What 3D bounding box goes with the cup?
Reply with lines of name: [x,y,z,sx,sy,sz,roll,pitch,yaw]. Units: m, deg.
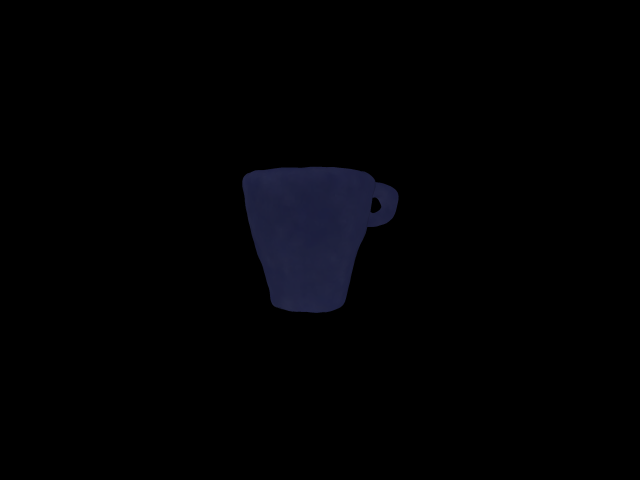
cup: [0.004,0.001,0.400,0.118,0.095,0.091,0,0,-28]
